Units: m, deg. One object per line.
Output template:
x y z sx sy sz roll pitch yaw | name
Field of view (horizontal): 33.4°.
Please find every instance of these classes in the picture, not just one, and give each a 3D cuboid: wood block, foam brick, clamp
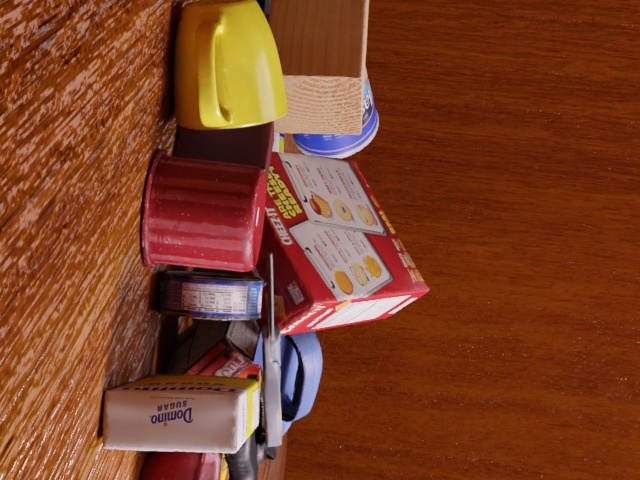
0.001 -0.211 1.019 0.091 0.090 0.206 85 8 -62 | wood block
-0.080 -0.075 0.899 0.053 0.078 0.051 96 0 -71 | foam brick
-0.069 0.203 1.001 0.164 0.036 0.210 -77 171 -47 | clamp

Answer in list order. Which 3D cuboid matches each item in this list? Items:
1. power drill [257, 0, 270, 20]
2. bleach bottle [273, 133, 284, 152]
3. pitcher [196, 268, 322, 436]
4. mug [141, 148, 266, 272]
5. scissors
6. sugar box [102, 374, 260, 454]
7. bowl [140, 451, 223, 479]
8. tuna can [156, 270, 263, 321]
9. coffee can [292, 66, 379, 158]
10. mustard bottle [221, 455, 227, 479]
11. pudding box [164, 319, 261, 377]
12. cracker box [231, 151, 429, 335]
-0.071 -0.212 1.061 0.184 0.057 0.187 82 12 -71 | power drill
-0.068 -0.154 1.246 0.102 0.068 0.251 89 5 -63 | bleach bottle
-0.065 0.121 1.138 0.149 0.145 0.243 -74 175 -45 | pitcher
-0.085 -0.020 0.824 0.117 0.081 0.093 -9 105 -88 | mug
-0.040 0.076 0.868 0.096 0.016 0.202 -99 -172 -62 | scissors
-0.097 0.125 0.792 0.176 0.093 0.048 84 8 -84 | sugar box
-0.123 0.227 0.911 0.162 0.055 0.162 8 88 -88 | bowl
-0.090 0.045 0.870 0.086 0.086 0.034 -11 105 -88 | tuna can
0.004 -0.173 1.189 0.140 0.103 0.102 72 21 -50 | coffee can
-0.119 0.244 1.040 0.096 0.058 0.192 -50 146 -83 | mustard bottle
-0.094 0.096 0.942 0.090 0.039 0.113 -40 -163 19 | pudding box
-0.007 0.001 1.012 0.213 0.072 0.164 -3 59 -57 | cracker box
